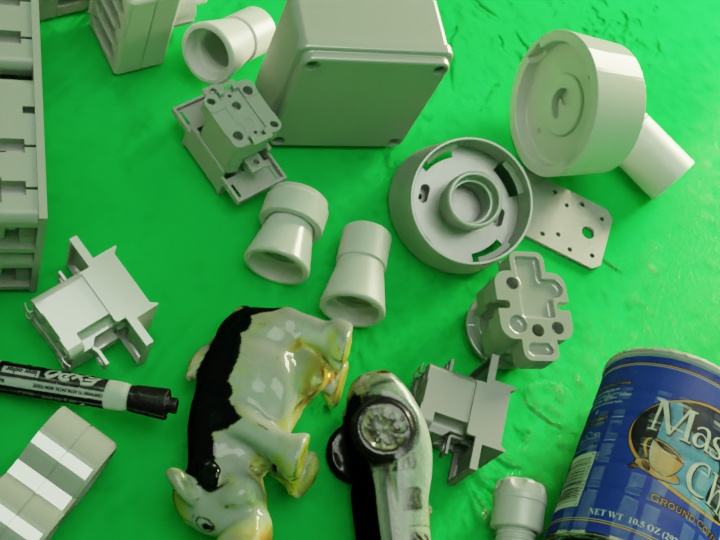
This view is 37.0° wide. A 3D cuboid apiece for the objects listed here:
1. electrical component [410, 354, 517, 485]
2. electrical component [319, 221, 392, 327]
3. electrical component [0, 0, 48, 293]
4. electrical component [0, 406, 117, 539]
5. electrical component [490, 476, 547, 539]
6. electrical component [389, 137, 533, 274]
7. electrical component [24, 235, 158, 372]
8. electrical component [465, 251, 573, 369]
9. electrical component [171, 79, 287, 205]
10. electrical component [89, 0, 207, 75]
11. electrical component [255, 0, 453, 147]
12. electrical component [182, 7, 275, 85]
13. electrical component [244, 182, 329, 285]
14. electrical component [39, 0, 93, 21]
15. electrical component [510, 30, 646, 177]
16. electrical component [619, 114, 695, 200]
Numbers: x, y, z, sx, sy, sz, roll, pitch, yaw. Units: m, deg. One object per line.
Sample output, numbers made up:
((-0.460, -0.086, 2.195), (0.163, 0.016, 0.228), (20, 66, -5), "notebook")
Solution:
((0.062, 0.094, 0.704), (0.064, 0.042, 0.081), (19, 61, -7), "electrical component")
((0.000, 0.000, 0.725), (0.044, 0.044, 0.065), (19, 57, -11), "electrical component")
((-0.226, -0.092, 0.645), (0.060, 0.105, 0.186), (0, 67, -20), "electrical component")
((-0.203, 0.129, 0.583), (0.074, 0.052, 0.138), (36, 60, -2), "electrical component")
((0.100, 0.166, 0.689), (0.035, 0.035, 0.061), (16, 65, -13), "electrical component")
((0.072, -0.047, 0.768), (0.099, 0.064, 0.099), (1, 85, -13), "electrical component")
((-0.163, 0.026, 0.652), (0.064, 0.042, 0.081), (-33, 80, -28), "electrical component")
((0.107, 0.034, 0.738), (0.058, 0.057, 0.078), (3, 66, -19), "electrical component")
((-0.085, -0.090, 0.721), (0.042, 0.063, 0.081), (-31, 80, -28), "electrical component")
((-0.136, -0.182, 0.732), (0.076, 0.083, 0.047), (-21, 75, -27), "electrical component")
((-0.007, -0.136, 0.745), (0.109, 0.108, 0.056), (-2, 65, -21), "electrical component")
((-0.089, -0.162, 0.760), (0.044, 0.044, 0.065), (44, 41, 3), "electrical component")
((-0.048, -0.025, 0.715), (0.045, 0.045, 0.055), (22, 61, -10), "electrical component")
((-0.209, -0.253, 0.679), (0.060, 0.186, 0.105), (-23, 76, -27), "electrical component")
((0.168, -0.122, 0.806), (0.060, 0.108, 0.108), (0, 67, -27), "electrical component")
((0.219, -0.099, 0.848), (0.081, 0.043, 0.043), (47, 60, 5), "electrical component")
